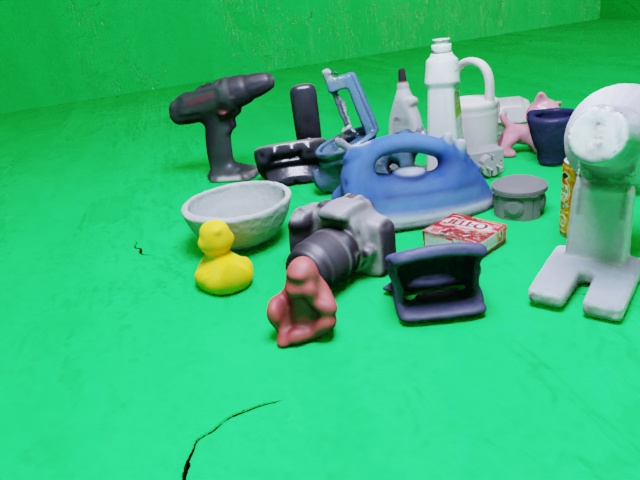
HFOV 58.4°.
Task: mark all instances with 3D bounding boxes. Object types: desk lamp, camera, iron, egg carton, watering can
[{"bbox_3d":[0.315,-0.055,0.631,0.117,0.214,0.204,10,29,34],"label":"desk lamp"},{"bbox_3d":[0.007,0.003,0.729,0.142,0.101,0.137,12,30,36],"label":"camera"},{"bbox_3d":[0.144,-0.102,0.874,0.258,0.141,0.118,-8,24,-2],"label":"iron"},{"bbox_3d":[0.400,-0.276,1.280,0.150,0.069,0.107,-1,25,14],"label":"egg carton"},{"bbox_3d":[0.285,-0.246,1.090,0.100,0.194,0.173,7,28,29],"label":"watering can"}]

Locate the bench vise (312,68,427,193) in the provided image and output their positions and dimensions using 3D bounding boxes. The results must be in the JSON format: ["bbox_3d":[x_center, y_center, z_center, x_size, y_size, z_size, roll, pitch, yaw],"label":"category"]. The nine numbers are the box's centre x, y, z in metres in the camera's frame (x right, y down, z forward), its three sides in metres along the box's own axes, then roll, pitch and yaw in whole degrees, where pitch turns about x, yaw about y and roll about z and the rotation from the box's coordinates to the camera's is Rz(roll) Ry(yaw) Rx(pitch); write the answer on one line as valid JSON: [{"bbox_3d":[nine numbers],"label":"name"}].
[{"bbox_3d":[0.080,-0.197,1.008,0.207,0.220,0.121,-12,24,-10],"label":"bench vise"}]

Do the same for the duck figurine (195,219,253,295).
[{"bbox_3d":[-0.132,0.017,0.756,0.078,0.086,0.104,-18,26,-22],"label":"duck figurine"}]

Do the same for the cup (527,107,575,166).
[{"bbox_3d":[0.417,-0.188,1.046,0.092,0.095,0.117,-14,25,-15],"label":"cup"}]

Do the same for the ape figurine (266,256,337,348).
[{"bbox_3d":[-0.018,0.061,0.616,0.077,0.092,0.076,8,28,31],"label":"ape figurine"}]

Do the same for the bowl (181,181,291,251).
[{"bbox_3d":[-0.121,-0.030,0.871,0.167,0.075,0.167,-6,24,3],"label":"bowl"}]

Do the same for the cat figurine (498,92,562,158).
[{"bbox_3d":[0.409,-0.229,1.111,0.127,0.118,0.067,-6,24,4],"label":"cat figurine"}]

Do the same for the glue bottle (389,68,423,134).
[{"bbox_3d":[0.179,-0.275,1.211,0.077,0.173,0.037,14,32,40],"label":"glue bottle"}]

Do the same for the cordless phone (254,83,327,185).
[{"bbox_3d":[-0.060,-0.205,1.110,0.147,0.185,0.094,-11,24,-7],"label":"cordless phone"}]

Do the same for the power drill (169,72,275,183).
[{"bbox_3d":[-0.187,-0.228,1.168,0.229,0.209,0.076,-1,25,13],"label":"power drill"}]

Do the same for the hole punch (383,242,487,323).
[{"bbox_3d":[0.126,0.031,0.644,0.108,0.091,0.101,-7,24,1],"label":"hole punch"}]
